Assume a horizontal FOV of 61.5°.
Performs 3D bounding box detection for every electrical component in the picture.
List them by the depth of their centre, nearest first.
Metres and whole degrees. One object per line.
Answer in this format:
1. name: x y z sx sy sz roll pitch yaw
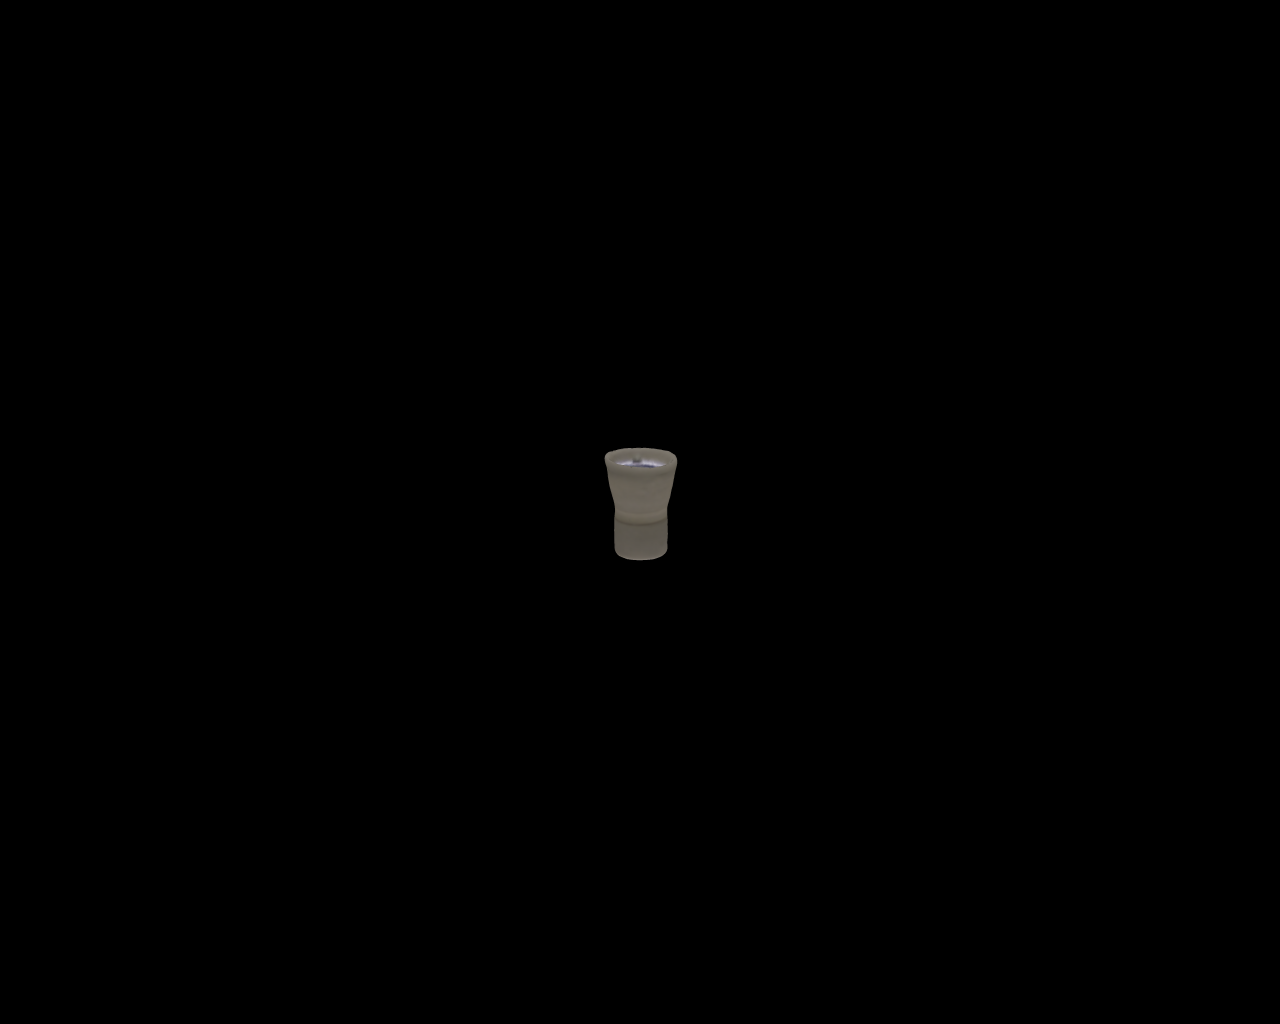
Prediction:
1. electrical component: 0.001 -0.003 0.650 0.044 0.065 0.044 0 18 0
